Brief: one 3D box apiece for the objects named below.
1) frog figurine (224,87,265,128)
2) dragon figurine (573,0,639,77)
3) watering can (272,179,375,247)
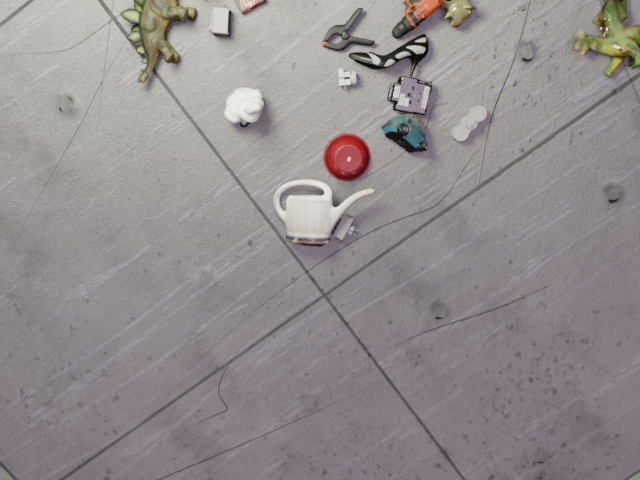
[{"bbox_3d":[-0.240,-0.421,1.623,0.137,0.122,0.161,-29,10,4],"label":"frog figurine"},{"bbox_3d":[1.012,-0.687,1.672,0.410,0.242,0.122,-27,3,1],"label":"dragon figurine"},{"bbox_3d":[0.005,-0.086,1.711,0.348,0.222,0.105,5,10,14],"label":"watering can"}]
